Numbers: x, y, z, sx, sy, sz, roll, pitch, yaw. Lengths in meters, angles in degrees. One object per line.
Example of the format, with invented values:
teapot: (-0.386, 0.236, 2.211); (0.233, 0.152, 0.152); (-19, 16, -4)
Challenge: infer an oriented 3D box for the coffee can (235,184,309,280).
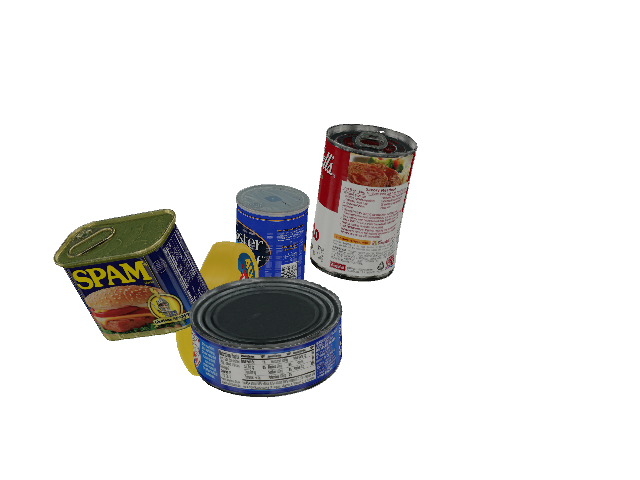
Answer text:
coffee can: (-0.070, 0.004, 1.514); (0.103, 0.140, 0.103); (3, 24, -2)

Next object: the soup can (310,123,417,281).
soup can: (0.031, -0.029, 0.800); (0.068, 0.102, 0.068); (7, 23, -3)

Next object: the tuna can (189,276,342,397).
tuna can: (-0.030, 0.053, 0.601); (0.086, 0.034, 0.086); (-2, 23, 1)

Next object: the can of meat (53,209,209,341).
can of meat: (-0.147, 0.030, 0.851); (0.102, 0.084, 0.057); (-9, 33, 24)

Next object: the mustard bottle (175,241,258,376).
mustard bottle: (-0.105, 0.056, 1.151); (0.058, 0.096, 0.191); (2, 29, 8)
